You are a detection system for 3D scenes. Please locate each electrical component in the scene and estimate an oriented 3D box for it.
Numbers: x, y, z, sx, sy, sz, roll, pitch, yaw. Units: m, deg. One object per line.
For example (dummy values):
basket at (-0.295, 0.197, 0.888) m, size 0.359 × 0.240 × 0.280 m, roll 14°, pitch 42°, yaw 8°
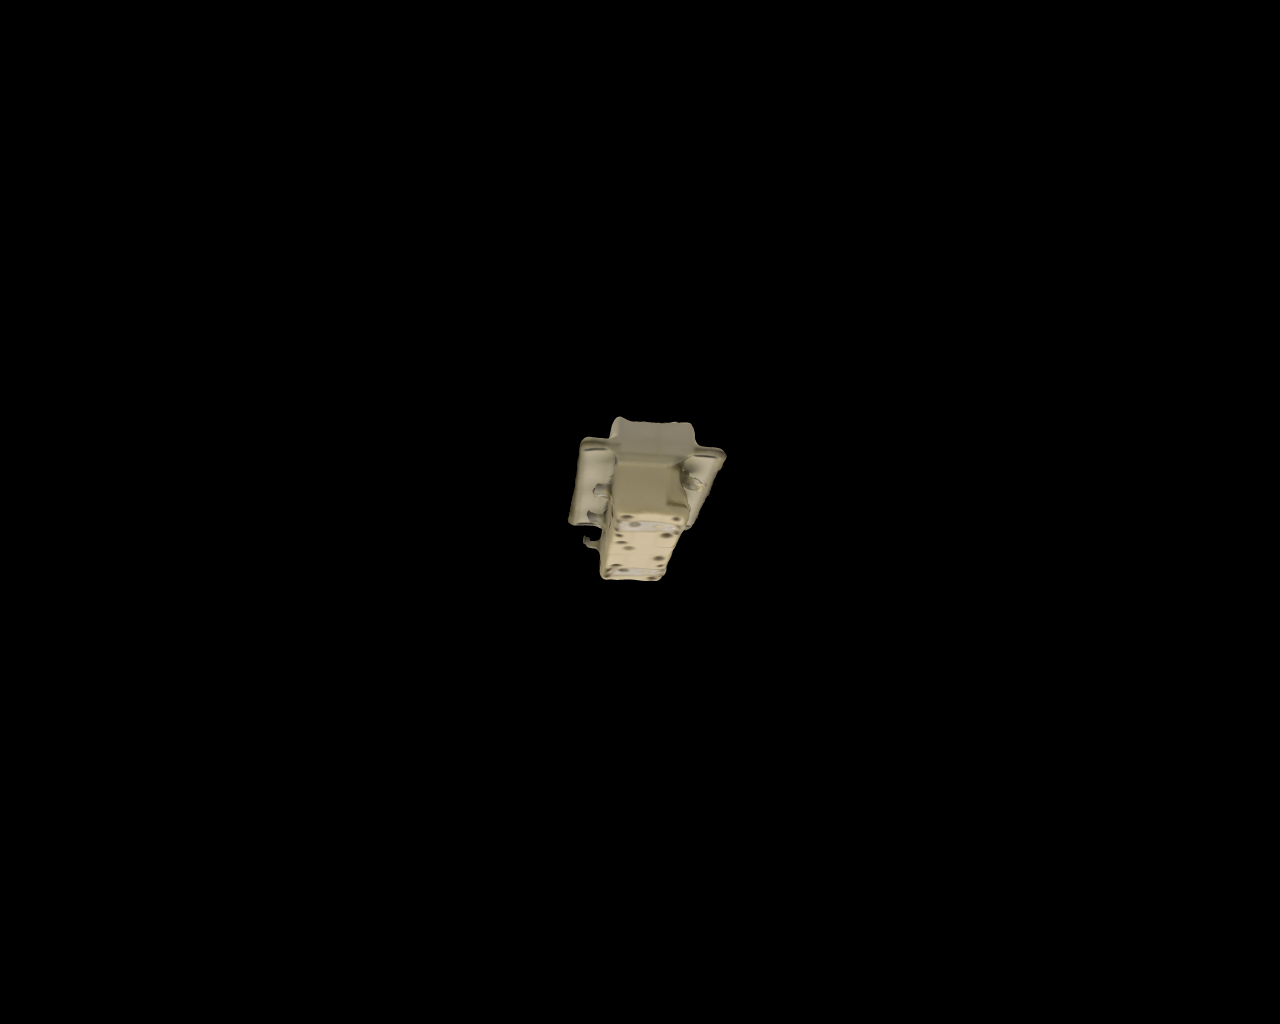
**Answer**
electrical component at (0.001, -0.003, 0.650) m, size 0.079 × 0.063 × 0.121 m, roll 3°, pitch -22°, yaw -7°
